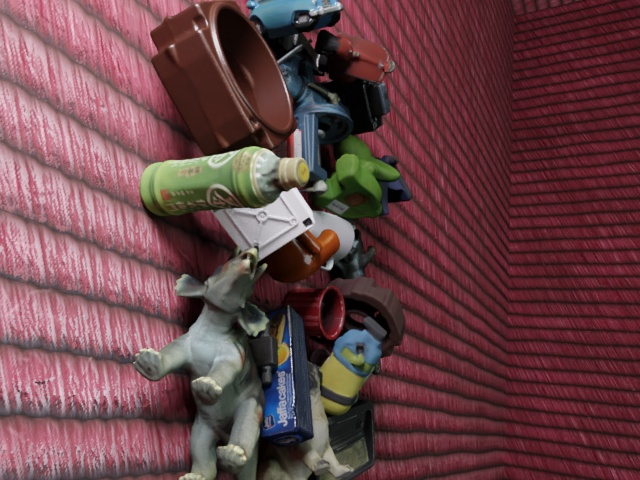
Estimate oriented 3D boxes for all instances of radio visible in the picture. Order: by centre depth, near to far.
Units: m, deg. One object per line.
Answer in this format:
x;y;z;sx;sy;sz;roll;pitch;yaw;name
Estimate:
0.025;0.374;0.995;0.229;0.073;0.131;10;79;-60;radio

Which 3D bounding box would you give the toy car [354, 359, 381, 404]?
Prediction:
0.061;0.264;1.066;0.202;0.074;0.056;-30;117;-57;toy car

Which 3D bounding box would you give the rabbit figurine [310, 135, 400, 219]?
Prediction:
0.074;-0.133;1.025;0.159;0.121;0.170;20;48;-23;rabbit figurine

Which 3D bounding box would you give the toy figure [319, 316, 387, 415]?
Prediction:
0.050;0.220;0.931;0.180;0.089;0.082;-52;142;10;toy figure

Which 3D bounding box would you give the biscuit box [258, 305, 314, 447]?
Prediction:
-0.055;0.204;0.821;0.062;0.059;0.203;55;22;-49;biscuit box

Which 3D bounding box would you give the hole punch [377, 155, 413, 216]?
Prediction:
0.117;-0.111;1.148;0.092;0.142;0.115;-37;107;-23;hole punch

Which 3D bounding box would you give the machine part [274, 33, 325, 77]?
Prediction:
-0.036;-0.352;0.985;0.138;0.039;0.084;31;56;-54;machine part

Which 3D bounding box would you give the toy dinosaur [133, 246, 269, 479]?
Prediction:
-0.124;0.197;0.717;0.192;0.131;0.404;-50;140;-60;toy dinosaur

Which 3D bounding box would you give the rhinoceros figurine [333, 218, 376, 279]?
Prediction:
0.055;0.044;1.086;0.112;0.073;0.190;-18;106;-48;rhinoceros figurine

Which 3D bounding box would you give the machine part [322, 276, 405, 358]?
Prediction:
0.074;0.146;1.010;0.056;0.180;0.179;-57;135;-48;machine part

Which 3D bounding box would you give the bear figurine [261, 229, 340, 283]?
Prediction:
-0.063;-0.036;0.840;0.195;0.120;0.132;69;28;-17;bear figurine

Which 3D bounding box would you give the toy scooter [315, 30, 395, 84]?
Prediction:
0.063;-0.310;0.933;0.184;0.135;0.075;-69;176;-81;toy scooter

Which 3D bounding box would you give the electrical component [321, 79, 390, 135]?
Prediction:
0.071;-0.270;1.066;0.058;0.134;0.114;-47;126;-51;electrical component

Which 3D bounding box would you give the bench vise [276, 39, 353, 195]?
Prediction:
-0.020;-0.198;0.915;0.223;0.129;0.240;29;54;-60;bench vise

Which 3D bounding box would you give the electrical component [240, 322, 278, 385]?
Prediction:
-0.095;0.169;0.799;0.021;0.063;0.094;43;37;-61;electrical component

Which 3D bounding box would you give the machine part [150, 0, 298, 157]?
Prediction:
-0.117;-0.209;0.718;0.201;0.087;0.201;61;23;-16;machine part

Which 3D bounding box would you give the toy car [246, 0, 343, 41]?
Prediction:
-0.048;-0.370;0.834;0.109;0.162;0.102;-32;117;-39;toy car

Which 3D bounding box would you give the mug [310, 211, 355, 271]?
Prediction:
-0.002;-0.003;0.984;0.107;0.081;0.109;28;69;-45;mug

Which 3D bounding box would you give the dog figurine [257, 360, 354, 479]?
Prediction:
-0.053;0.308;0.868;0.121;0.172;0.191;55;8;-52;dog figurine
